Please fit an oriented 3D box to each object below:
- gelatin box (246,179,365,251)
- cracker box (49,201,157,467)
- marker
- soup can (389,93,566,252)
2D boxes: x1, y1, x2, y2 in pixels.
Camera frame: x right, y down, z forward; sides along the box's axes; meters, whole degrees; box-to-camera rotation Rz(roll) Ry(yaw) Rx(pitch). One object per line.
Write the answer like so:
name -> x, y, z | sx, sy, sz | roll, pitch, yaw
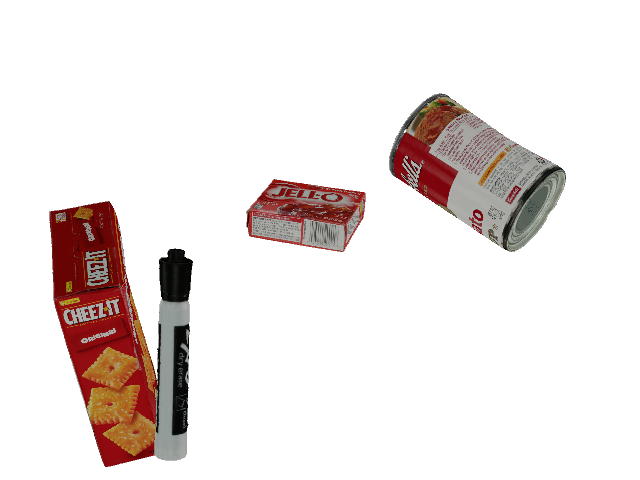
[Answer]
gelatin box -> -0.012, -0.024, 0.936 | 0.089, 0.030, 0.073 | 10, 26, 13
cracker box -> -0.215, 0.092, 1.078 | 0.072, 0.214, 0.164 | -12, 34, -9
marker -> -0.083, 0.065, 0.605 | 0.020, 0.121, 0.020 | 3, 10, -1
soup can -> 0.107, -0.047, 0.731 | 0.102, 0.068, 0.068 | 36, 17, 25
